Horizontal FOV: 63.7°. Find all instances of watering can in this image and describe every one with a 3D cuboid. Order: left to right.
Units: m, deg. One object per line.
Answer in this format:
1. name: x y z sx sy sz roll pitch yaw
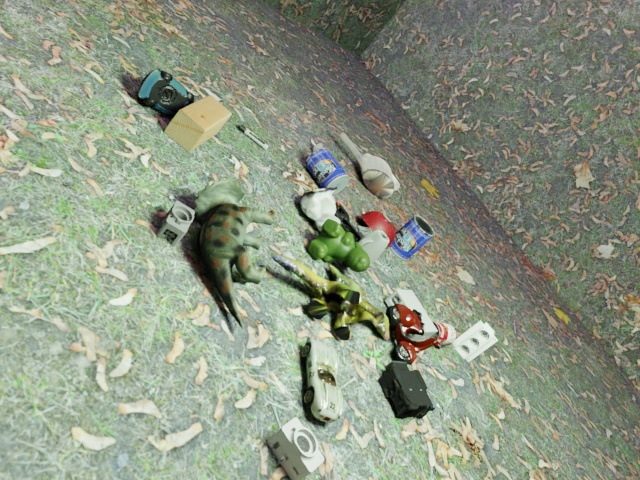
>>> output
1. watering can: 0.210 -0.305 2.170 0.345 0.102 0.229 35 28 -19

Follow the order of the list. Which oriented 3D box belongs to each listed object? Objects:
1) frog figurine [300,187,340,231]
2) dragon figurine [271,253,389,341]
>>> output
1. frog figurine: 0.005 -0.081 1.618 0.138 0.122 0.159 -15 98 -69
2. dragon figurine: 0.044 0.135 1.368 0.409 0.121 0.245 42 10 -7
